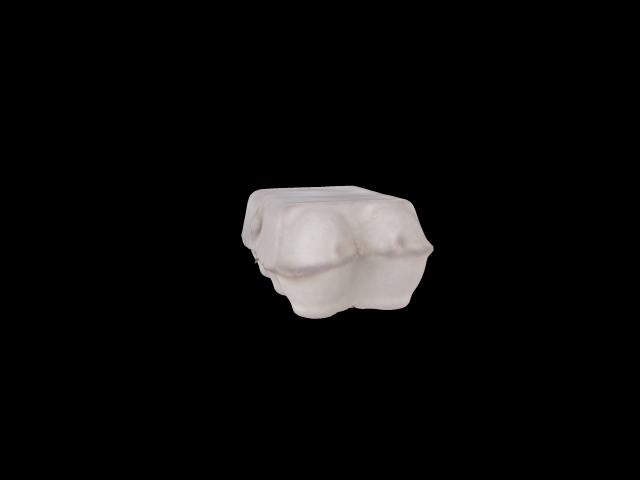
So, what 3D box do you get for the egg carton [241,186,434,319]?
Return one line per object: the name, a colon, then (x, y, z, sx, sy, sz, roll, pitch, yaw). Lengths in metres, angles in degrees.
egg carton: (0.004, 0.001, 0.400, 0.107, 0.069, 0.150, -4, 12, -19)
